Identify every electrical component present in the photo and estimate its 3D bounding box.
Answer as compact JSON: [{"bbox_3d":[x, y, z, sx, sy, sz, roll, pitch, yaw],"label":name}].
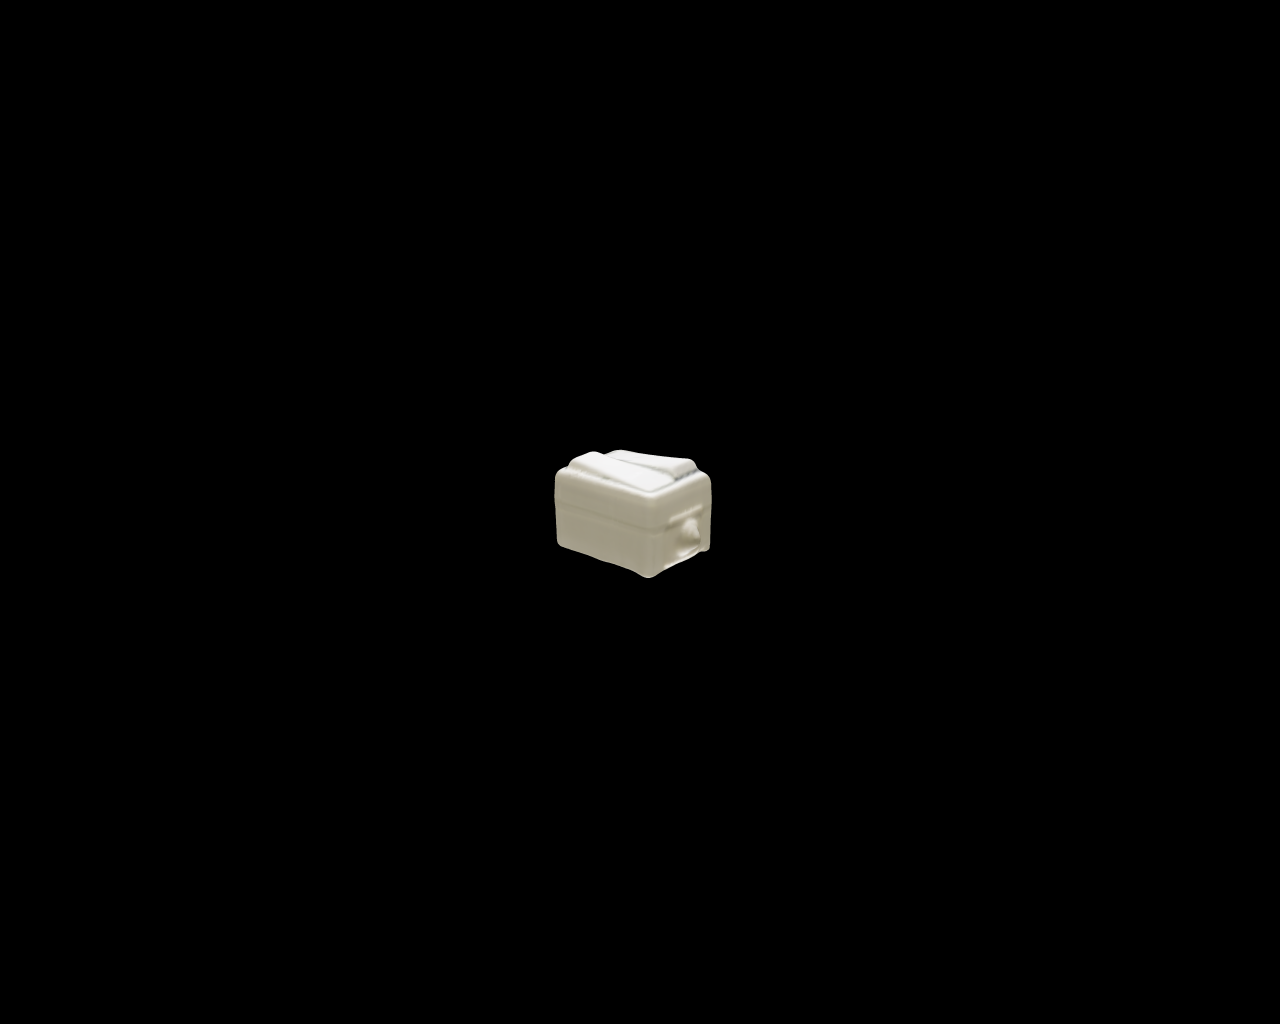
[{"bbox_3d":[0.001,-0.003,0.650,0.096,0.061,0.062,17,27,38],"label":"electrical component"}]
